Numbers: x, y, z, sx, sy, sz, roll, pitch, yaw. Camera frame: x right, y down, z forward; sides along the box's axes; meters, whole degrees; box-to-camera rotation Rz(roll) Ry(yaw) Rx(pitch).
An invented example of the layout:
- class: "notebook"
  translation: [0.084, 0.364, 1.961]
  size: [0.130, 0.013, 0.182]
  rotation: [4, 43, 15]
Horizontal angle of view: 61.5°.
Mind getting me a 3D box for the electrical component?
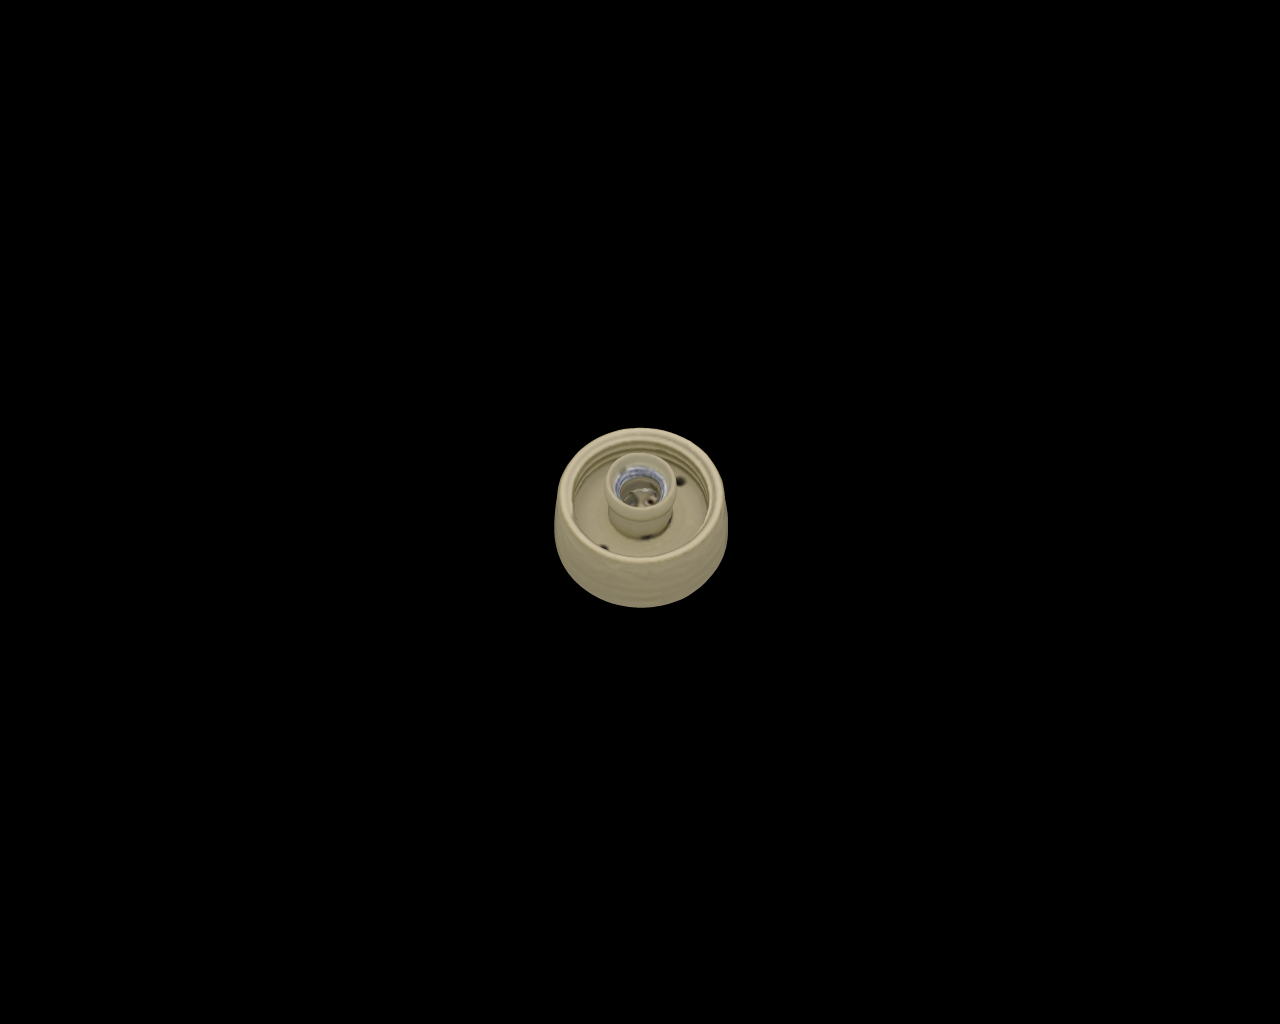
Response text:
- class: "electrical component"
  translation: [0.001, -0.003, 0.650]
  size: [0.108, 0.108, 0.060]
  rotation: [0, -33, 0]
